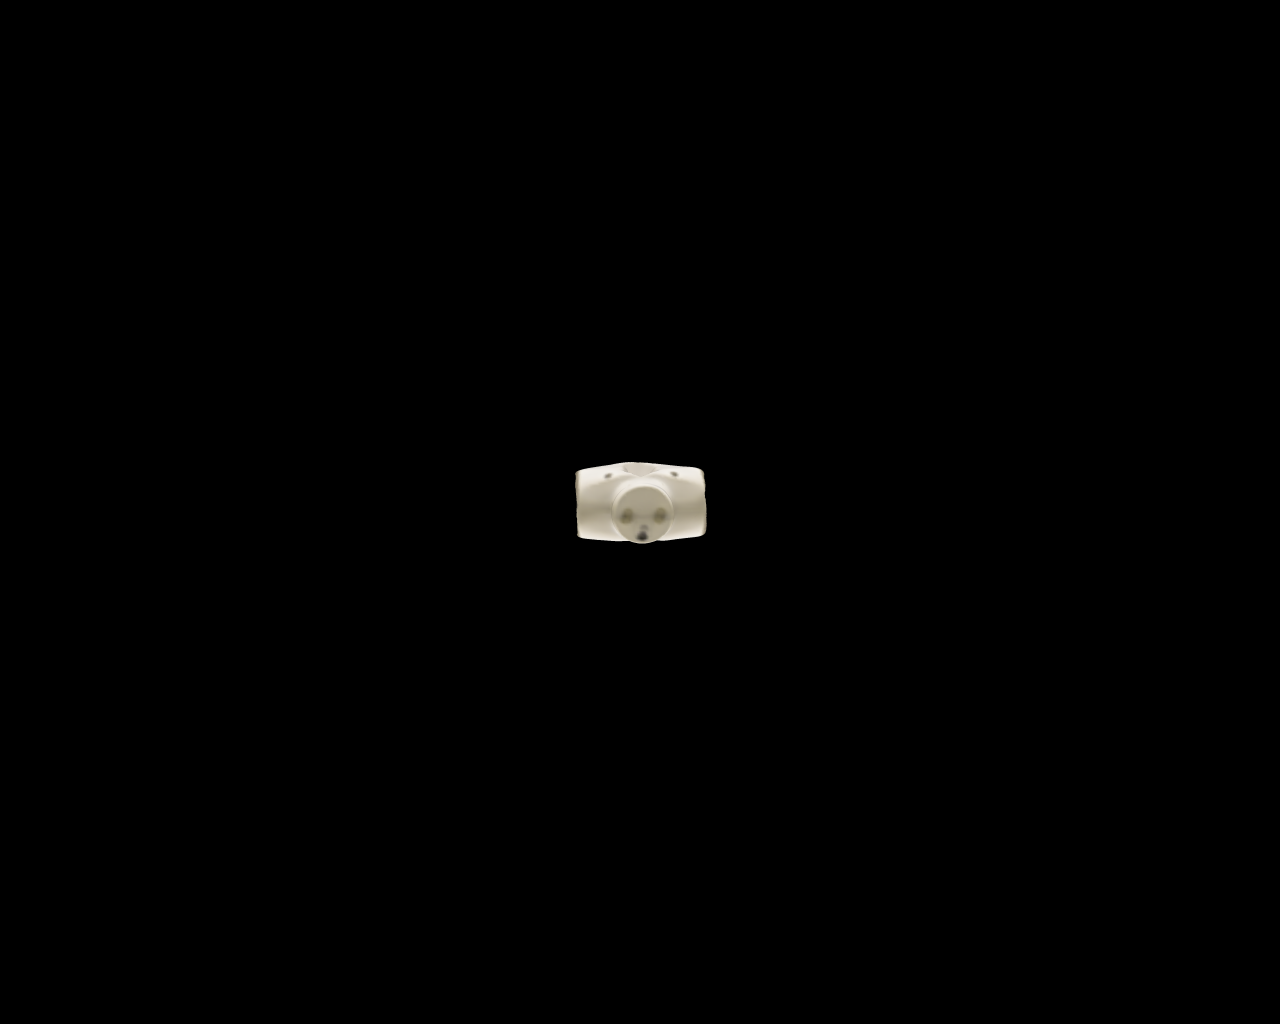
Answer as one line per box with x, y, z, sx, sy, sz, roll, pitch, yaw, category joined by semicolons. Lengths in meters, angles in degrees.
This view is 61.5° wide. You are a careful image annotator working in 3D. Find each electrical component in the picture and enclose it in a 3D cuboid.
0.001;-0.003;0.650;0.077;0.043;0.079;0;12;-2;electrical component
